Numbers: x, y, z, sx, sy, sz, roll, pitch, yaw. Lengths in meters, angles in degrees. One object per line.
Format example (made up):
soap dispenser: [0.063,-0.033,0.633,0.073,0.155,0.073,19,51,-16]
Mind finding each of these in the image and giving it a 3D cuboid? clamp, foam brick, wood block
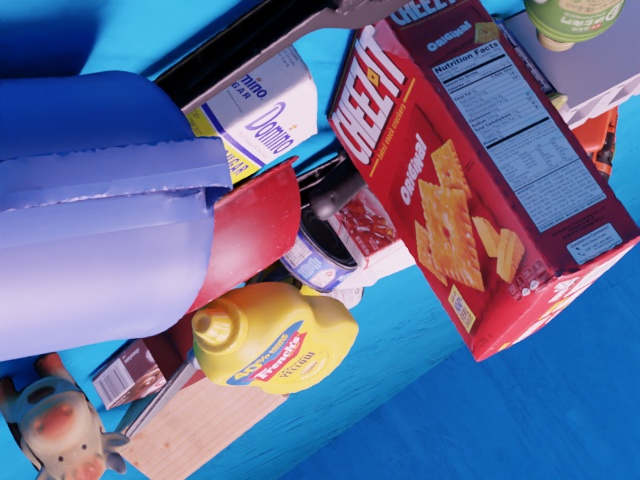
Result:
clamp: [0.032,-0.057,0.829,0.171,0.039,0.120,-32,-161,-16]
foam brick: [-0.120,0.084,0.942,0.051,0.078,0.053,-21,162,-35]
wood block: [-0.121,0.169,1.143,0.206,0.090,0.090,-42,-168,29]
clamp: [0.002,-0.133,0.563,0.209,0.036,0.165,-22,163,-38]

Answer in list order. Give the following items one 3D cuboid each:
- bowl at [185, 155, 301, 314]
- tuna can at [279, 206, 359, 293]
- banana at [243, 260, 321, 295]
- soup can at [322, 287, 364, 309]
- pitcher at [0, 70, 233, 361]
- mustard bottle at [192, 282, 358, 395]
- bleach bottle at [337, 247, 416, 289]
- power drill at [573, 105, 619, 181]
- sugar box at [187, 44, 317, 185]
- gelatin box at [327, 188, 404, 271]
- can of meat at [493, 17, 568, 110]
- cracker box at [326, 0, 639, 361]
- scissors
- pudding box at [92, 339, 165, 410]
bowl: [-0.070,0.005,0.747,0.162,0.055,0.162,-32,-177,2]
tuna can: [-0.006,0.001,0.898,0.034,0.086,0.086,-42,164,23]
banana: [-0.069,0.029,0.902,0.197,0.037,0.070,-5,134,-40]
soup can: [-0.012,0.055,1.107,0.102,0.068,0.069,-23,163,-38]
pitcher: [-0.163,-0.006,0.437,0.242,0.145,0.149,-11,134,-50]
mustard bottle: [-0.044,0.075,0.833,0.096,0.058,0.191,-40,156,12]
bleach bottle: [0.089,-0.025,1.036,0.251,0.102,0.068,-27,131,3]
power drill: [0.250,-0.097,1.017,0.057,0.184,0.187,7,172,16]
sugar box: [-0.084,-0.049,0.638,0.176,0.048,0.093,-30,167,-6]
gelatin box: [0.043,-0.031,0.891,0.073,0.089,0.030,-29,161,-16]
can of meat: [0.132,-0.111,0.828,0.057,0.084,0.102,-28,165,-22]
cracker box: [0.093,-0.045,0.696,0.072,0.214,0.164,-26,164,-19]
scissors: [-0.100,0.080,0.872,0.201,0.016,0.096,-38,139,-7]
pudding box: [-0.156,0.113,1.041,0.114,0.039,0.089,-39,166,25]
